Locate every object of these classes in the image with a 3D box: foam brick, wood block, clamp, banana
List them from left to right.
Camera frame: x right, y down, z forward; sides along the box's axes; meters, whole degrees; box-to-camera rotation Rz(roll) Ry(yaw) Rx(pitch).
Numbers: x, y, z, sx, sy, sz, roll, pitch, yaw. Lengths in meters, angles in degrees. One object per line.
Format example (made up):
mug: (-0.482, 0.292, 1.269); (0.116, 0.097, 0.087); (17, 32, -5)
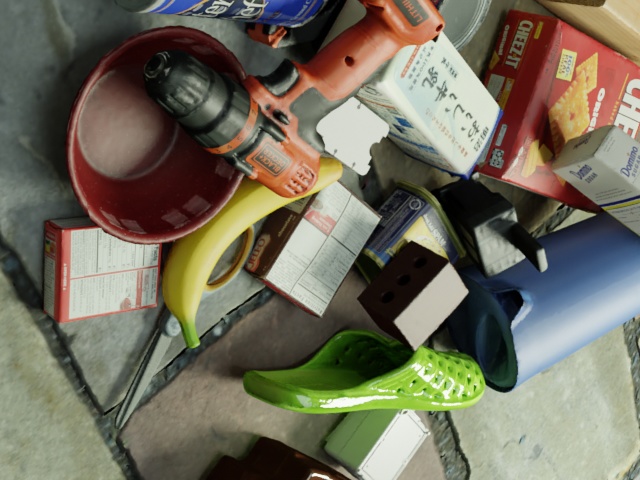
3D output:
banana: (-0.065, -0.009, 0.854); (0.069, 0.037, 0.197); (46, 76, -22)
clamp: (0.024, -0.228, 0.876); (0.210, 0.036, 0.164); (-54, 138, -11)
foam brick: (0.084, 0.050, 0.960); (0.078, 0.053, 0.051); (-47, 132, -11)
wood block: (0.321, -0.248, 1.104); (0.205, 0.090, 0.091); (19, 93, -45)

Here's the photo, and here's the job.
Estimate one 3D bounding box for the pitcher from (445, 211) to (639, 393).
pitcher: (0.253, 0.054, 1.112); (0.242, 0.149, 0.145); (-23, 115, -19)

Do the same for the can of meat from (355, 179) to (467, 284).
can of meat: (0.081, 0.008, 1.014); (0.084, 0.058, 0.102); (-47, 132, -14)

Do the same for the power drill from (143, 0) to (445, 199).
power drill: (-0.014, -0.129, 0.752); (0.188, 0.057, 0.184); (-44, 144, 8)

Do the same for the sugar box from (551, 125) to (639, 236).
sugar box: (0.317, -0.039, 1.022); (0.176, 0.093, 0.048); (38, 78, -8)

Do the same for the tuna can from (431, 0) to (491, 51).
tuna can: (0.114, -0.207, 0.951); (0.086, 0.034, 0.086); (-37, 149, -27)

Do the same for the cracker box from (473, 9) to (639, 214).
cracker box: (0.249, -0.125, 1.102); (0.213, 0.072, 0.164); (13, 99, -45)

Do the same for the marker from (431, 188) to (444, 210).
marker: (0.144, -0.020, 1.087); (0.121, 0.020, 0.020); (37, 81, -44)

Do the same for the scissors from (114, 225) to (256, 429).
scissors: (-0.127, 0.051, 0.868); (0.201, 0.016, 0.096); (-51, 132, -14)

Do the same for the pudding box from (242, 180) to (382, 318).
pudding box: (-0.006, 0.001, 0.943); (0.090, 0.039, 0.113); (38, 82, -45)

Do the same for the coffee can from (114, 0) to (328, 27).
coffee can: (-0.070, -0.207, 0.752); (0.140, 0.103, 0.103); (-5, 110, -42)

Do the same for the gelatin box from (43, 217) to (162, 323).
gelatin box: (-0.164, 0.019, 0.811); (0.089, 0.030, 0.073); (-8, 111, -40)

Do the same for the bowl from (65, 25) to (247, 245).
bowl: (-0.126, -0.080, 0.786); (0.161, 0.055, 0.162); (-18, 118, -37)
